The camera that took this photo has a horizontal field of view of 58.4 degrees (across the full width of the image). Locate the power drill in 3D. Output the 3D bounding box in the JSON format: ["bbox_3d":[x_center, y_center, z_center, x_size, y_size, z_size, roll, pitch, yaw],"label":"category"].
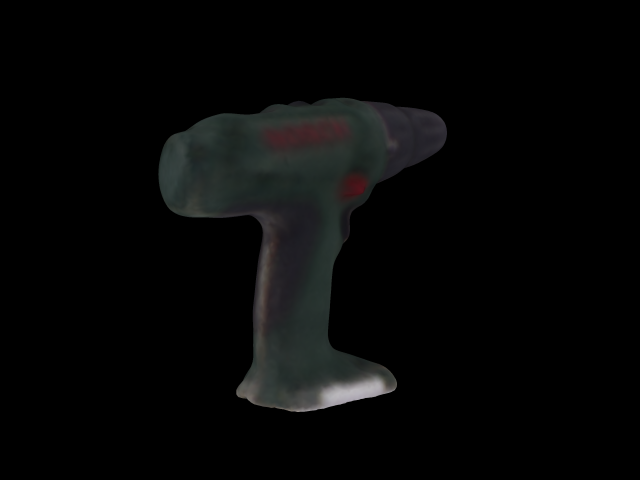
[{"bbox_3d":[0.004,0.001,0.400,0.230,0.208,0.075,0,0,-37],"label":"power drill"}]
